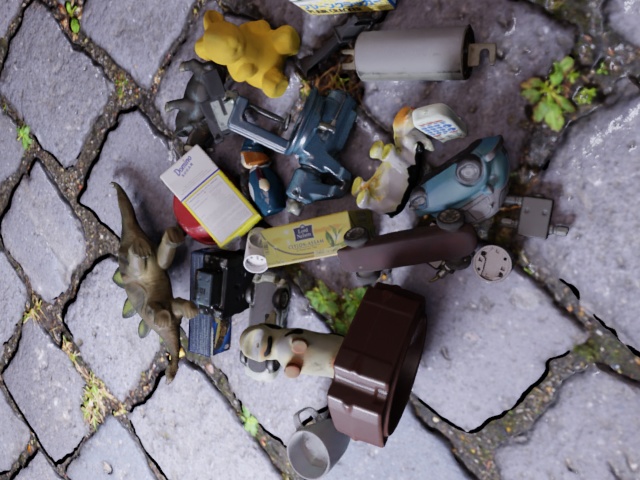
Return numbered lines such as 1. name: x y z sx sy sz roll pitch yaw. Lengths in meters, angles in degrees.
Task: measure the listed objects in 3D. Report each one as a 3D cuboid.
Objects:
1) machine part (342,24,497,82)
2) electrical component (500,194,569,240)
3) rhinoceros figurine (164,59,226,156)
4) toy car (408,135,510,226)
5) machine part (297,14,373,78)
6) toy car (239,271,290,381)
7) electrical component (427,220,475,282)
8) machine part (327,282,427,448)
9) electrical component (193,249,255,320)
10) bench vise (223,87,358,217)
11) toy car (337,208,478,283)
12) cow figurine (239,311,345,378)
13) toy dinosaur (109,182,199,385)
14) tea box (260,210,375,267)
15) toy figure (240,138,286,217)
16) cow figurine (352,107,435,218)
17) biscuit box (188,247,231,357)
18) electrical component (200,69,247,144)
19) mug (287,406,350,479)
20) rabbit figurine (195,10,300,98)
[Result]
1. machine part: 0.142 -0.281 0.815 0.244 0.079 0.079 8 97 29
2. electrical component: 0.310 -0.035 0.772 0.094 0.021 0.063 13 98 29
3. rhinoceros figurine: -0.228 -0.247 1.024 0.112 0.073 0.190 20 101 15
4. toy car: 0.213 -0.071 0.780 0.161 0.109 0.103 -36 94 34
5. machine part: 0.023 -0.321 0.883 0.139 0.084 0.039 -30 101 35
6. toy car: -0.100 0.158 0.986 0.074 0.056 0.201 8 94 21
7. electrical component: 0.177 0.016 0.834 0.102 0.045 0.078 44 113 18
8. machine part: 0.091 0.182 0.787 0.087 0.201 0.201 15 145 22
9. electrical component: -0.170 0.079 0.975 0.058 0.134 0.114 8 99 28
10. bench vise: -0.053 -0.163 0.878 0.240 0.129 0.223 24 99 -10
11. toy car: 0.126 0.009 0.787 0.202 0.053 0.089 -10 128 18
12. cow figurine: -0.037 0.178 0.898 0.195 0.127 0.085 12 96 -12
13. toy dinosaur: -0.348 0.057 1.063 0.198 0.105 0.471 -38 62 44
14. tea box: -0.002 -0.003 0.899 0.170 0.098 0.068 -13 88 27
15. toy figure: -0.106 -0.121 0.963 0.064 0.058 0.154 -33 76 60
16. cow figurine: 0.126 -0.116 0.833 0.167 0.098 0.068 -61 23 16
17. biscuit box: -0.211 0.118 1.040 0.063 0.059 0.202 7 97 29
18. electrical component: -0.176 -0.238 0.958 0.075 0.048 0.119 -25 99 -7
19. mug: -0.002 0.337 0.917 0.081 0.107 0.109 -42 70 23
20. rabbit figurine: -0.136 -0.330 0.907 0.162 0.173 0.121 33 112 18
